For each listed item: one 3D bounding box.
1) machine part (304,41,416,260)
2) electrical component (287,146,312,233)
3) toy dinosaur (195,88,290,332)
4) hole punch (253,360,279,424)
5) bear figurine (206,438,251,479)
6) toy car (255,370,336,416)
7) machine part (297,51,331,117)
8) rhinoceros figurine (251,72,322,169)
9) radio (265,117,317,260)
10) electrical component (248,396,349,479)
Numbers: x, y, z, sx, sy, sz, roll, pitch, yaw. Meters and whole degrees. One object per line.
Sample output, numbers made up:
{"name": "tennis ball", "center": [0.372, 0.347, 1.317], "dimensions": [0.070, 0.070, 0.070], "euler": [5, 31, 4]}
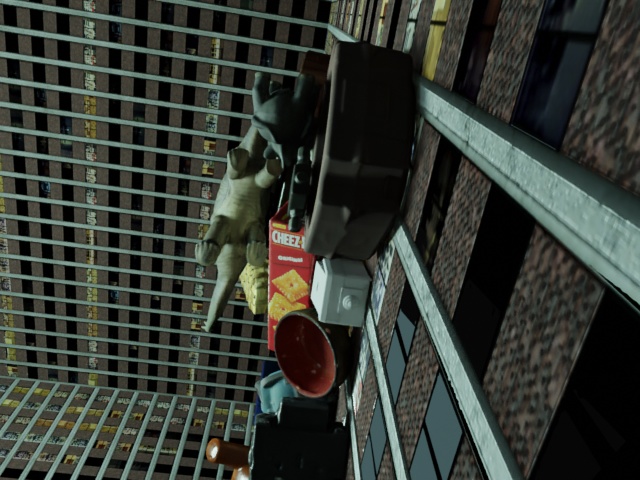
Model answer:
{"name": "machine part", "center": [0.039, -0.092, 0.583], "dimensions": [0.201, 0.087, 0.201], "euler": [112, 165, -66]}
{"name": "electrical component", "center": [-0.024, -0.058, 0.629], "dimensions": [0.063, 0.021, 0.094], "euler": [108, 169, -65]}
{"name": "toy dinosaur", "center": [-0.134, -0.023, 0.884], "dimensions": [0.199, 0.105, 0.470], "euler": [-103, 33, -71]}
{"name": "hole punch", "center": [-0.070, 0.306, 1.056], "dimensions": [0.142, 0.116, 0.092], "euler": [-86, -1, -55]}
{"name": "bear figurine", "center": [-0.081, 0.366, 0.756], "dimensions": [0.196, 0.132, 0.120], "euler": [2, 79, 62]}
{"name": "toy car", "center": [-0.031, 0.256, 0.792], "dimensions": [0.161, 0.109, 0.103], "euler": [90, 165, -49]}
{"name": "machine part", "center": [-0.010, -0.255, 0.992], "dimensions": [0.179, 0.056, 0.179], "euler": [11, -88, -87]}
{"name": "rhinoceros figurine", "center": [-0.036, -0.146, 0.681], "dimensions": [0.190, 0.073, 0.112], "euler": [-9, -79, -85]}
{"name": "radio", "center": [-0.040, -0.089, 0.883], "dimensions": [0.131, 0.073, 0.229], "euler": [-112, 34, -60]}
{"name": "electrical component", "center": [-0.028, 0.257, 0.638], "dimensions": [0.058, 0.115, 0.134], "euler": [149, 127, -81]}
